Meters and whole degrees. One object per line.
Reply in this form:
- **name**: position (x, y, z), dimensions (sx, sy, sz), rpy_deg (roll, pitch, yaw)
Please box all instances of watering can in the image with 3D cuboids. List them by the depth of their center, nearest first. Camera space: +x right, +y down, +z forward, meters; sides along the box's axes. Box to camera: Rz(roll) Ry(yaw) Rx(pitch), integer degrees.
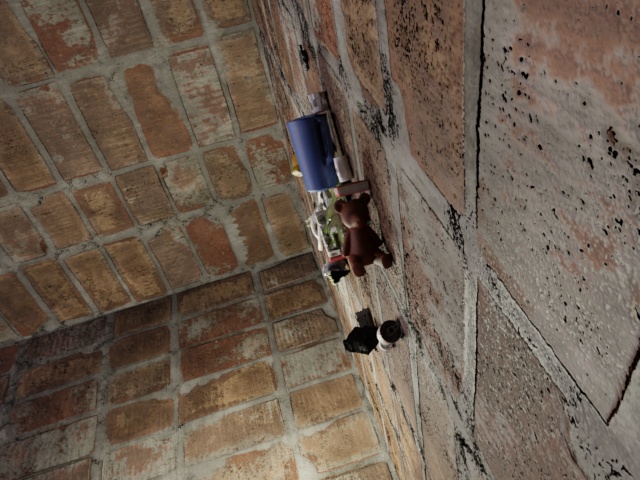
- **watering can**: position (0.007, -0.122, 2.430), dimensions (0.223, 0.104, 0.349), rpy_deg (72, -162, -85)

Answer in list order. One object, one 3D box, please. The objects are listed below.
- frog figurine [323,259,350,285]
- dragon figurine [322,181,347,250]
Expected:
- **frog figurine**: position (0.071, 0.119, 2.450), dimensions (0.163, 0.122, 0.135), rpy_deg (-99, 29, -56)
- **dragon figurine**: position (0.071, -0.101, 1.738), dimensions (0.419, 0.122, 0.237), rpy_deg (-115, 18, -55)
